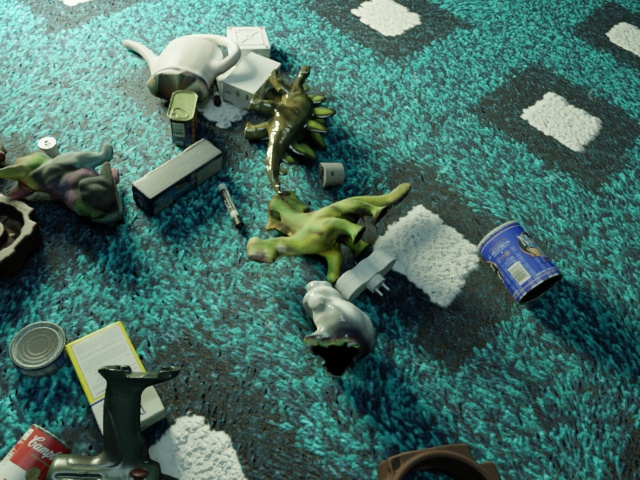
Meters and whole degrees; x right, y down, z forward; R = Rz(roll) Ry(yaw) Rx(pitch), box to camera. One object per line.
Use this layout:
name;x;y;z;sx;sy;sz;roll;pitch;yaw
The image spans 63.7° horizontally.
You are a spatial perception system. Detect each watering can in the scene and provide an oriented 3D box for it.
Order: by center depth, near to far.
watering can;-0.372;-0.443;1.304;0.347;0.101;0.230;3;55;13

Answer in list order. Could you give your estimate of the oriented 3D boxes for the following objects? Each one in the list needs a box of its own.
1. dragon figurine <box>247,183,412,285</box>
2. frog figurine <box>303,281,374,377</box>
dragon figurine;0.003;-0.054;1.069;0.244;0.119;0.418;26;44;21
frog figurine;0.032;0.136;0.912;0.136;0.121;0.163;33;36;-26
